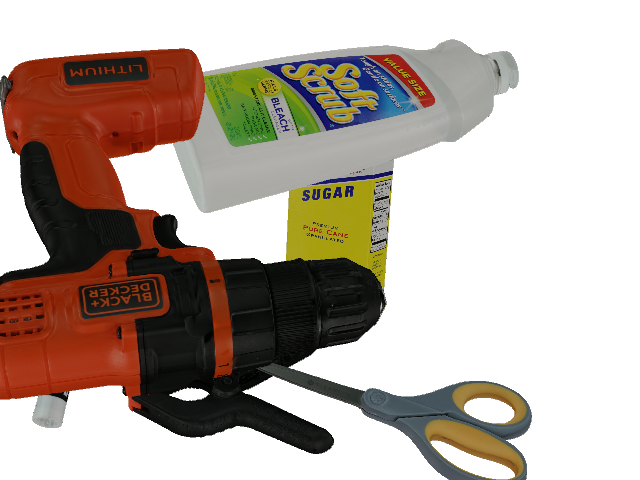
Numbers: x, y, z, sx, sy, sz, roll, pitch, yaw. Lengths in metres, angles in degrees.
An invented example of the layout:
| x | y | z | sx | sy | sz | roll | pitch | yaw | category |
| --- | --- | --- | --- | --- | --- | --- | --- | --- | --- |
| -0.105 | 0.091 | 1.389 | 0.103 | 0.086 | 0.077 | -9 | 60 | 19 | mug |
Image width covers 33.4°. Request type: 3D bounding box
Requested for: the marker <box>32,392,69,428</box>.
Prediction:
| x | y | z | sx | sy | sz | roll | pitch | yaw | category |
| --- | --- | --- | --- | --- | --- | --- | --- | --- | --- |
| -0.166 | 0.064 | 0.704 | 0.020 | 0.121 | 0.020 | 5 | -31 | 3 | marker |

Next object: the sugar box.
| x | y | z | sx | sy | sz | roll | pitch | yaw | category |
| --- | --- | --- | --- | --- | --- | --- | --- | --- | --- |
| 0.016 | -0.022 | 0.990 | 0.093 | 0.176 | 0.048 | 10 | 18 | 31 | sugar box |

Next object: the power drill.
| x | y | z | sx | sy | sz | roll | pitch | yaw | category |
| --- | --- | --- | --- | --- | --- | --- | --- | --- | --- |
| -0.077 | -0.014 | 0.511 | 0.184 | 0.188 | 0.057 | -6 | -42 | -14 | power drill |

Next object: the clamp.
| x | y | z | sx | sy | sz | roll | pitch | yaw | category |
| --- | --- | --- | --- | --- | --- | --- | --- | --- | --- |
| -0.072 | 0.120 | 0.893 | 0.171 | 0.039 | 0.120 | 7 | 38 | -2 | clamp |

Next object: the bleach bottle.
| x | y | z | sx | sy | sz | roll | pitch | yaw | category |
| --- | --- | --- | --- | --- | --- | --- | --- | --- | --- |
| 0.020 | -0.099 | 0.765 | 0.250 | 0.102 | 0.068 | -17 | -29 | -13 | bleach bottle |

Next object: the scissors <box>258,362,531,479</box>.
| x | y | z | sx | sy | sz | roll | pitch | yaw | category |
| --- | --- | --- | --- | --- | --- | --- | --- | --- | --- |
| 0.054 | 0.103 | 0.718 | 0.202 | 0.016 | 0.096 | 28 | 43 | 25 | scissors |
